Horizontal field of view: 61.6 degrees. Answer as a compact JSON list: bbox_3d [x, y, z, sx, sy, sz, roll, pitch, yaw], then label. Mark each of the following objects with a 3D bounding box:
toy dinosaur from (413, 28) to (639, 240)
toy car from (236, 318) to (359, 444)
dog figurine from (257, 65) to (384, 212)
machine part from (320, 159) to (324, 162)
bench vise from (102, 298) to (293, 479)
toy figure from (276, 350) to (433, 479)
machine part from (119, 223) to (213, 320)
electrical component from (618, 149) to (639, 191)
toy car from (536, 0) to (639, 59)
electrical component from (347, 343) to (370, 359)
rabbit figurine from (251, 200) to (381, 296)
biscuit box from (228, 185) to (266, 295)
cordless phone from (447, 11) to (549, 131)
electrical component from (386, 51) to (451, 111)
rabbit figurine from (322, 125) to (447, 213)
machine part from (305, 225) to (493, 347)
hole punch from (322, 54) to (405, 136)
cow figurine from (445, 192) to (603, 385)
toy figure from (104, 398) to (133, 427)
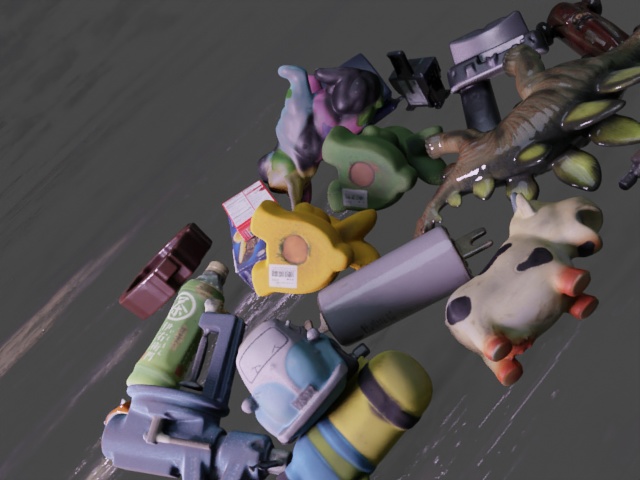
[{"bbox_3d":[0.288,-0.153,0.635,0.471,0.105,0.199,-46,35,4],"label":"toy dinosaur"},{"bbox_3d":[-0.033,0.128,0.556,0.109,0.103,0.161,-46,3,-2],"label":"toy car"},{"bbox_3d":[-0.002,-0.150,0.832,0.192,0.219,0.108,6,10,12],"label":"dog figurine"},{"bbox_3d":[-0.007,-0.155,0.933,0.139,0.084,0.039,-29,60,28],"label":"machine part"},{"bbox_3d":[-0.128,0.182,0.618,0.224,0.128,0.240,-2,60,23],"label":"bench vise"},{"bbox_3d":[0.037,0.188,0.520,0.180,0.082,0.089,-44,6,-9],"label":"toy figure"},{"bbox_3d":[-0.254,0.051,0.893,0.179,0.056,0.179,-42,15,15],"label":"machine part"},{"bbox_3d":[0.371,-0.084,0.552,0.102,0.045,0.078,-45,8,-10],"label":"electrical component"},{"bbox_3d":[0.377,-0.287,0.748,0.089,0.053,0.202,-25,38,14],"label":"toy car"},{"bbox_3d":[0.025,0.161,0.612,0.094,0.021,0.063,-38,37,1],"label":"electrical component"},{"bbox_3d":[-0.001,-0.002,0.717,0.162,0.121,0.173,-7,5,11],"label":"rabbit figurine"},{"bbox_3d":[-0.104,-0.006,0.864,0.059,0.062,0.203,-32,37,8],"label":"biscuit box"},{"bbox_3d":[0.263,-0.222,0.775,0.147,0.088,0.184,-19,52,26],"label":"cordless phone"},{"bbox_3d":[0.151,-0.264,0.864,0.075,0.119,0.048,8,58,48],"label":"electrical component"},{"bbox_3d":[0.099,-0.124,0.764,0.159,0.121,0.170,-1,28,28],"label":"rabbit figurine"},{"bbox_3d":[0.086,0.055,0.623,0.243,0.079,0.079,-29,38,12],"label":"machine part"},{"bbox_3d":[0.064,-0.255,0.959,0.142,0.092,0.116,-32,41,5],"label":"hole punch"},{"bbox_3d":[0.207,0.033,0.541,0.195,0.085,0.127,-43,42,-3],"label":"cow figurine"},{"bbox_3d":[-0.242,0.245,0.725,0.155,0.057,0.064,-11,52,32],"label":"toy figure"}]
